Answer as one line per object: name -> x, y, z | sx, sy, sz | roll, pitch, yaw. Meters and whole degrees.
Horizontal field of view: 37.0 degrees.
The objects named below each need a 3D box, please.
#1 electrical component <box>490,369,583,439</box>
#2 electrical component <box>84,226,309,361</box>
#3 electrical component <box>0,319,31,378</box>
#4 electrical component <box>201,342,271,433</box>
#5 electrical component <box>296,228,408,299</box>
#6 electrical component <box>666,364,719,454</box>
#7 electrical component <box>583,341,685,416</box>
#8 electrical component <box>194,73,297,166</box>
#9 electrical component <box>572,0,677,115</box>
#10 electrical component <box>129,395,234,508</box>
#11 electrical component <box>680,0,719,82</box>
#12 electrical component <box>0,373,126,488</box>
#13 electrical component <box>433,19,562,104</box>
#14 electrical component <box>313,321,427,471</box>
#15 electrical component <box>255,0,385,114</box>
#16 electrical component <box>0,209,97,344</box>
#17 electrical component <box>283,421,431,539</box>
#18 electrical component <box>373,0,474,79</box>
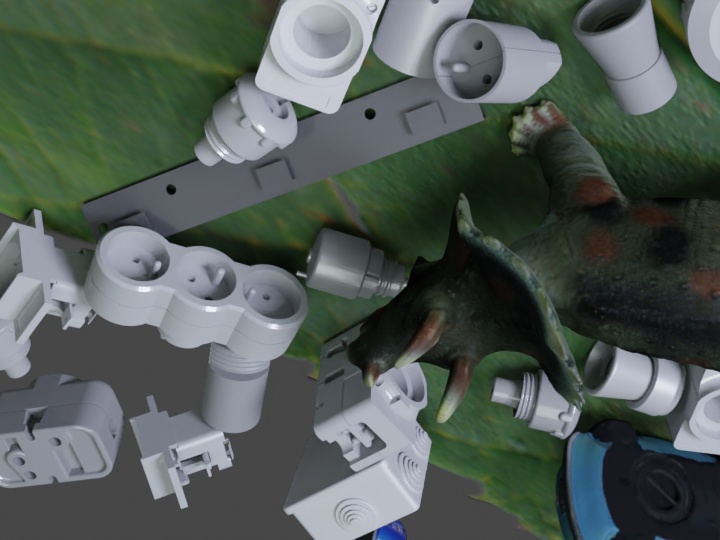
electrical component -> 0.124, 0.091, 0.761 | 0.062, 0.048, 0.048 | 13, 127, 2
electrical component -> -0.110, 0.026, 0.697 | 0.138, 0.052, 0.073 | 17, 137, -15
electrical component -> -0.250, 0.049, 0.747 | 0.048, 0.048, 0.062 | -9, 133, 9
electrical component -> -0.086, 0.070, 0.754 | 0.043, 0.043, 0.081 | 10, 126, -5
electrical component -> 0.000, 0.000, 0.700 | 0.078, 0.040, 0.040 | 16, 126, -10
electrical component -> 0.248, 0.081, 0.740 | 0.050, 0.055, 0.089 | 7, 127, -3
electrical component -> 0.189, 0.073, 0.743 | 0.055, 0.045, 0.045 | 19, 125, -12
electrical component -> -0.072, -0.084, 0.639 | 0.062, 0.048, 0.048 | -30, 120, 30
electrical component -> 0.152, -0.120, 0.604 | 0.044, 0.044, 0.065 | -23, 127, 19
electrical component -> -0.129, 0.127, 0.785 | 0.064, 0.081, 0.042 | -17, 128, -13
electrical component -> 0.213, -0.143, 0.577 | 0.080, 0.051, 0.080 | 1, 127, 2
electrical component -> -0.224, 0.116, 0.785 | 0.095, 0.059, 0.053 | -8, 126, 8
electrical component -> 0.080, -0.114, 0.595 | 0.043, 0.081, 0.043 | 6, 100, 34
electrical component -> 0.008, 0.081, 0.729 | 0.056, 0.089, 0.050 | -30, 120, 23
electrical component -> -0.020, -0.138, 0.588 | 0.050, 0.055, 0.089 | 19, 125, -11
electrical component -> -0.203, 0.006, 0.697 | 0.064, 0.081, 0.042 | 17, 130, -39
electrical component -> 0.001, 0.146, 0.774 | 0.100, 0.099, 0.048 | -30, 107, 22
electrical component -> 0.040, -0.150, 0.584 | 0.043, 0.043, 0.081 | 16, 126, -9
